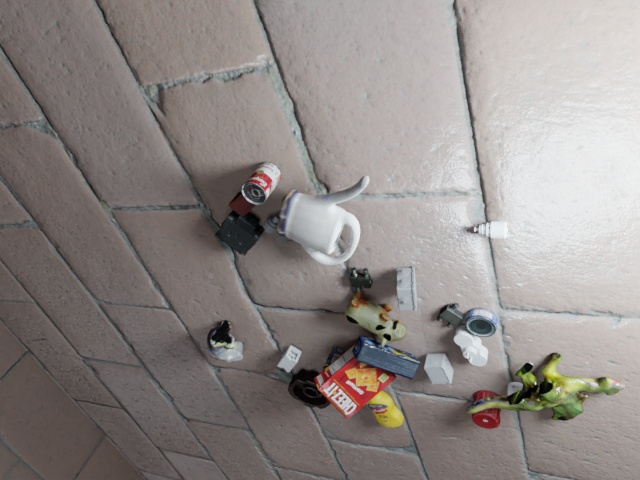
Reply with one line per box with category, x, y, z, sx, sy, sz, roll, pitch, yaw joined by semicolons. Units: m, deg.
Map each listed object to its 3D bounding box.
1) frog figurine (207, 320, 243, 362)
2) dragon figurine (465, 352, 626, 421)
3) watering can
frog figurine;-0.350;0.393;1.901;0.124;0.155;0.139;-31;55;-22
dragon figurine;0.643;0.458;1.456;0.240;0.125;0.404;40;-55;-21
watering can;0.004;-0.067;1.326;0.225;0.339;0.106;22;46;8
